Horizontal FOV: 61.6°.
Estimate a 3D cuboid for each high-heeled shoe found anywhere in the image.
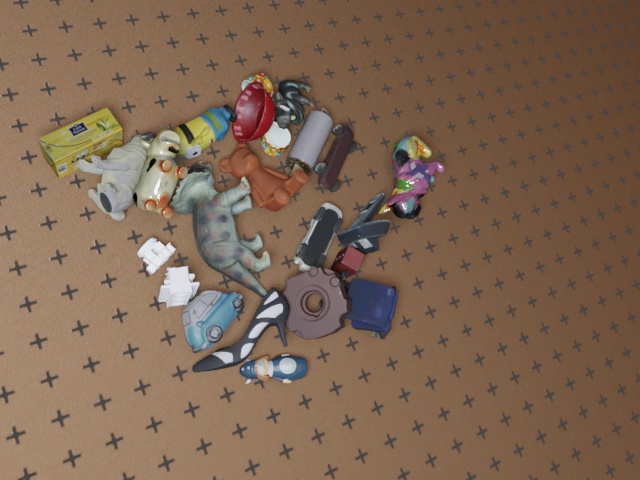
[{"bbox_3d":[-0.183,0.204,1.227,0.249,0.086,0.145,-16,74,-11],"label":"high-heeled shoe"}]

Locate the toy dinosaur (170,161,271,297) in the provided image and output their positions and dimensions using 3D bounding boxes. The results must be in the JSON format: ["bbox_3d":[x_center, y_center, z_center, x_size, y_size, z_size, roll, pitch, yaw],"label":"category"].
[{"bbox_3d":[-0.235,-0.013,1.278,0.192,0.131,0.404,-15,85,-7],"label":"toy dinosaur"}]

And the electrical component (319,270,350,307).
[{"bbox_3d":[0.042,0.133,1.350,0.045,0.078,0.102,36,56,21],"label":"electrical component"}]

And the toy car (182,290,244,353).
[{"bbox_3d":[-0.251,0.167,1.205,0.103,0.109,0.161,44,60,-13],"label":"toy car"}]

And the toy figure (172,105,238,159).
[{"bbox_3d":[-0.296,-0.277,1.358,0.089,0.082,0.180,39,70,17],"label":"toy figure"}]

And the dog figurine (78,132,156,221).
[{"bbox_3d":[-0.439,-0.153,1.265,0.190,0.121,0.172,-29,119,-43],"label":"dog figurine"}]

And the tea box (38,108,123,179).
[{"bbox_3d":[-0.547,-0.224,1.241,0.169,0.098,0.068,-36,88,-27],"label":"tea box"}]

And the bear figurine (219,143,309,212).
[{"bbox_3d":[-0.147,-0.168,1.350,0.196,0.132,0.120,47,58,-7],"label":"bear figurine"}]

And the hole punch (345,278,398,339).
[{"bbox_3d":[0.122,0.160,1.324,0.092,0.116,0.142,50,51,-46],"label":"hole punch"}]

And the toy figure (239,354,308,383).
[{"bbox_3d":[-0.108,0.297,1.247,0.154,0.057,0.064,3,33,-17],"label":"toy figure"}]

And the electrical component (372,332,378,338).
[{"bbox_3d":[0.157,0.202,1.366,0.021,0.063,0.094,25,66,-9],"label":"electrical component"}]

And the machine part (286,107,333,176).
[{"bbox_3d":[-0.027,-0.262,1.449,0.079,0.079,0.243,27,67,-9],"label":"machine part"}]

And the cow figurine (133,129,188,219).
[{"bbox_3d":[-0.365,-0.157,1.216,0.085,0.127,0.194,20,87,-51],"label":"cow figurine"}]

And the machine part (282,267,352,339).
[{"bbox_3d":[-0.013,0.151,1.285,0.180,0.056,0.179,-2,83,14],"label":"machine part"}]

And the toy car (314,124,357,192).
[{"bbox_3d":[0.042,-0.225,1.463,0.089,0.053,0.202,43,58,-39],"label":"toy car"}]

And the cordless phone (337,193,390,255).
[{"bbox_3d":[0.138,-0.057,1.399,0.088,0.146,0.184,40,67,-13],"label":"cordless phone"}]

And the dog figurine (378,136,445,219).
[{"bbox_3d":[0.232,-0.163,1.493,0.219,0.108,0.191,-41,90,-23],"label":"dog figurine"}]

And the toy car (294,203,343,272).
[{"bbox_3d":[-0.003,-0.004,1.384,0.073,0.056,0.202,31,66,-14],"label":"toy car"}]

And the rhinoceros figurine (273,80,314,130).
[{"bbox_3d":[-0.080,-0.364,1.433,0.112,0.073,0.190,23,43,-21],"label":"rhinoceros figurine"}]
